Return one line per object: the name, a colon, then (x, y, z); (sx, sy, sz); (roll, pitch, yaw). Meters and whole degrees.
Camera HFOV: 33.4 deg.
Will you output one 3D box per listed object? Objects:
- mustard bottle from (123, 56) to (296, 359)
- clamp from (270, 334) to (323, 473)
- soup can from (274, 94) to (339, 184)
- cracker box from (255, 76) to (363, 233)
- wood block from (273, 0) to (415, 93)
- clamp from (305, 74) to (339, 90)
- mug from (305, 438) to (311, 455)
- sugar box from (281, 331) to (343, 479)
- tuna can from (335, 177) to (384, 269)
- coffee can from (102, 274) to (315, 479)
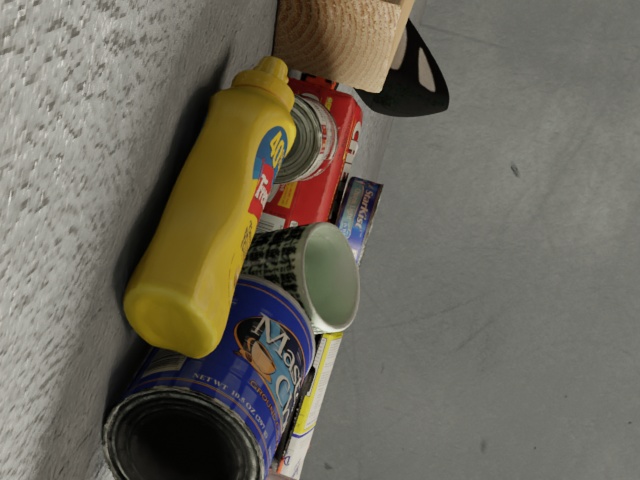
mustard bottle: (-0.057, -0.031, 0.639); (0.096, 0.058, 0.191); (95, 13, -63)
clamp: (-0.025, 0.124, 0.992); (0.164, 0.036, 0.210); (-22, 130, -81)
soup can: (-0.025, -0.076, 0.791); (0.102, 0.068, 0.068); (-35, 142, -81)
cracker box: (-0.016, -0.052, 0.954); (0.213, 0.072, 0.164); (-32, 138, -84)
wood block: (0.038, -0.226, 0.859); (0.090, 0.091, 0.206); (102, 7, -50)
clamp: (0.020, -0.197, 1.078); (0.120, 0.039, 0.171); (92, 18, -53)
mug: (-0.075, 0.266, 1.353); (0.117, 0.093, 0.081); (-37, 180, 18)
sugar box: (-0.025, 0.177, 1.153); (0.093, 0.048, 0.176); (17, 92, -80)
tuna can: (0.034, -0.017, 1.027); (0.086, 0.034, 0.086); (18, 88, -87)
coffee can: (-0.068, 0.099, 0.695); (0.140, 0.103, 0.103); (-65, 170, -60)
